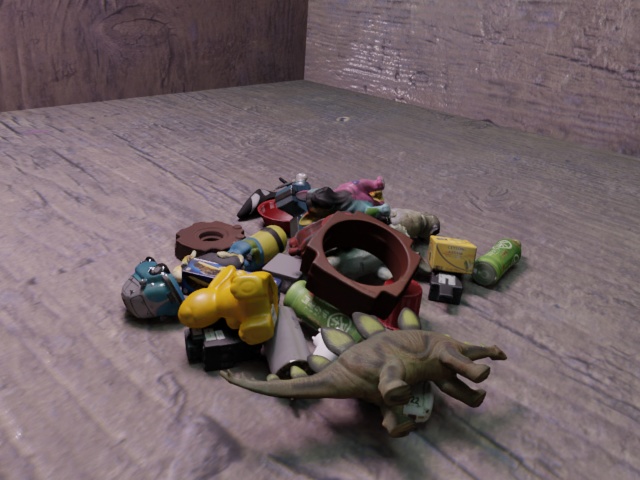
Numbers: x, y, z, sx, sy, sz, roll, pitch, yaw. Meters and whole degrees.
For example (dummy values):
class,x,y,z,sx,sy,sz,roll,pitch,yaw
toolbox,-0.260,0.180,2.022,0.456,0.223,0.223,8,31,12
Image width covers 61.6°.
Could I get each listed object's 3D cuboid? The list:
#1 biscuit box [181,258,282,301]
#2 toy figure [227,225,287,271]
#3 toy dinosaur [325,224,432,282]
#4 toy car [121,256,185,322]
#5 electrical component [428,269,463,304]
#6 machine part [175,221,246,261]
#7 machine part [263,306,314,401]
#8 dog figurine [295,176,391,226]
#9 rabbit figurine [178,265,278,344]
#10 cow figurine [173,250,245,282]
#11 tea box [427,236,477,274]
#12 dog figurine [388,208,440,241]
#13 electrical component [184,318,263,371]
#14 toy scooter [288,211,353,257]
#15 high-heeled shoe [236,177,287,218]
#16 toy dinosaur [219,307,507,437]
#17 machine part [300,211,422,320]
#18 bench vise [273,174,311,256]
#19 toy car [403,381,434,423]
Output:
class,x,y,z,sx,sy,sz,roll,pitch,yaw
biscuit box,-0.182,0.096,1.107,0.203,0.062,0.059,12,26,8
toy figure,-0.151,0.023,1.284,0.082,0.089,0.180,33,35,33
toy dinosaur,0.078,0.059,1.230,0.405,0.131,0.192,-12,13,-16
toy car,-0.346,0.103,1.080,0.103,0.109,0.162,-34,33,-27
electrical component,0.284,0.114,1.213,0.075,0.047,0.119,7,26,6
machine part,-0.271,0.007,1.338,0.179,0.056,0.179,2,26,-1
machine part,-0.060,0.192,0.962,0.079,0.079,0.243,-2,26,-14
dog figurine,0.054,-0.081,1.304,0.219,0.108,0.191,-7,-13,2
rabbit figurine,-0.166,0.106,0.962,0.173,0.121,0.162,-14,23,4
cow figurine,-0.246,0.063,1.178,0.167,0.098,0.068,8,32,7
tea box,0.318,0.033,1.307,0.098,0.068,0.169,8,7,5
dog figurine,0.252,-0.035,1.422,0.191,0.121,0.172,-2,20,-14
electrical component,-0.180,0.180,0.991,0.134,0.058,0.115,-4,25,-17
toy scooter,-0.002,-0.004,1.198,0.184,0.075,0.135,-19,9,26
high-heeled shoe,-0.124,-0.097,1.594,0.145,0.086,0.249,41,54,5
toy dinosaur,0.092,0.200,0.835,0.471,0.105,0.199,-4,27,-23
machine part,0.078,0.048,1.044,0.202,0.087,0.201,30,45,11
bench vise,-0.008,-0.054,1.392,0.240,0.129,0.224,14,53,-43
toy car,0.155,0.235,0.931,0.074,0.056,0.202,7,27,5
